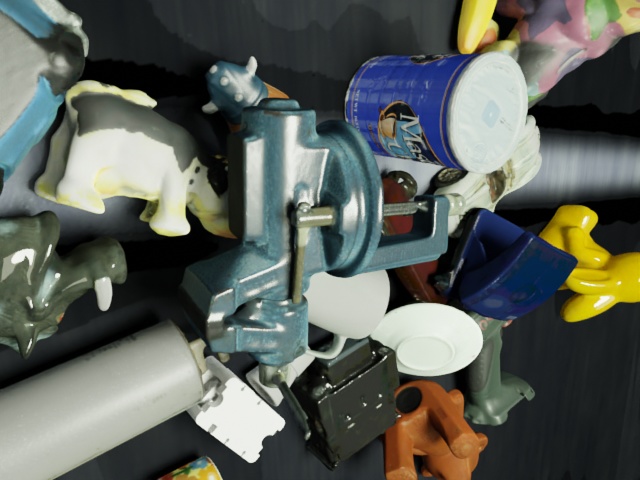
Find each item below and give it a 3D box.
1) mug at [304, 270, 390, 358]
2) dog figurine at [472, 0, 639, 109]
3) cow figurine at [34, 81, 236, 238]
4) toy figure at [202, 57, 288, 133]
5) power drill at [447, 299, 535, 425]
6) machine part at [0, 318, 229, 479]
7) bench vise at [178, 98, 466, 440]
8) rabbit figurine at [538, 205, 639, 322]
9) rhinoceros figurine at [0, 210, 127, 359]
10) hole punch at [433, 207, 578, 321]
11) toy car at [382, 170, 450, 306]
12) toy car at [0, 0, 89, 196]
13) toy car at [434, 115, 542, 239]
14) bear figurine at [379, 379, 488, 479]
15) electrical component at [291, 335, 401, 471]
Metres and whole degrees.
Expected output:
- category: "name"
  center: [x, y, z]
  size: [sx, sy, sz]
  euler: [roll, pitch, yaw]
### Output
- category: "mug"
  center: [-0.002, 0.058, 0.533]
  size: [0.107, 0.081, 0.109]
  euler: [21, 91, -29]
- category: "dog figurine"
  center: [0.281, -0.219, 0.568]
  size: [0.108, 0.219, 0.191]
  euler: [32, 83, -36]
- category: "cow figurine"
  center: [-0.117, -0.054, 0.415]
  size: [0.167, 0.068, 0.098]
  euler: [14, 89, -40]
- category: "toy figure"
  center: [-0.043, -0.092, 0.464]
  size: [0.154, 0.058, 0.064]
  euler: [46, 69, -32]
- category: "power drill"
  center: [0.246, 0.138, 0.742]
  size: [0.232, 0.086, 0.207]
  euler: [-29, 124, -26]
- category: "machine part"
  center: [-0.181, 0.128, 0.413]
  size: [0.243, 0.079, 0.079]
  euler: [-22, 116, -30]
- category: "bench vise"
  center: [0.017, 0.005, 0.420]
  size: [0.240, 0.129, 0.223]
  euler: [-8, 99, -29]
- category: "rabbit figurine"
  center: [0.393, 0.038, 0.764]
  size: [0.162, 0.173, 0.121]
  euler: [-33, 125, -31]
- category: "rhinoceros figurine"
  center: [-0.225, 0.036, 0.353]
  size: [0.190, 0.073, 0.112]
  euler: [-24, 116, -29]
- category: "hole punch"
  center: [0.214, 0.037, 0.610]
  size: [0.142, 0.092, 0.115]
  euler: [19, 96, -39]
- category: "toy car"
  center: [0.098, 0.015, 0.607]
  size: [0.201, 0.053, 0.089]
  euler: [56, 49, -36]
- category: "toy car"
  center: [-0.216, -0.085, 0.303]
  size: [0.109, 0.103, 0.161]
  euler: [41, 73, -35]
- category: "toy car"
  center: [0.211, -0.080, 0.661]
  size: [0.202, 0.056, 0.073]
  euler: [-38, 124, -22]
- category: "bear figurine"
  center: [0.155, 0.271, 0.688]
  size: [0.120, 0.132, 0.195]
  euler: [-28, 121, 8]
- category: "electrical component"
  center: [0.031, 0.169, 0.601]
  size: [0.115, 0.058, 0.134]
  euler: [-28, 120, -30]
